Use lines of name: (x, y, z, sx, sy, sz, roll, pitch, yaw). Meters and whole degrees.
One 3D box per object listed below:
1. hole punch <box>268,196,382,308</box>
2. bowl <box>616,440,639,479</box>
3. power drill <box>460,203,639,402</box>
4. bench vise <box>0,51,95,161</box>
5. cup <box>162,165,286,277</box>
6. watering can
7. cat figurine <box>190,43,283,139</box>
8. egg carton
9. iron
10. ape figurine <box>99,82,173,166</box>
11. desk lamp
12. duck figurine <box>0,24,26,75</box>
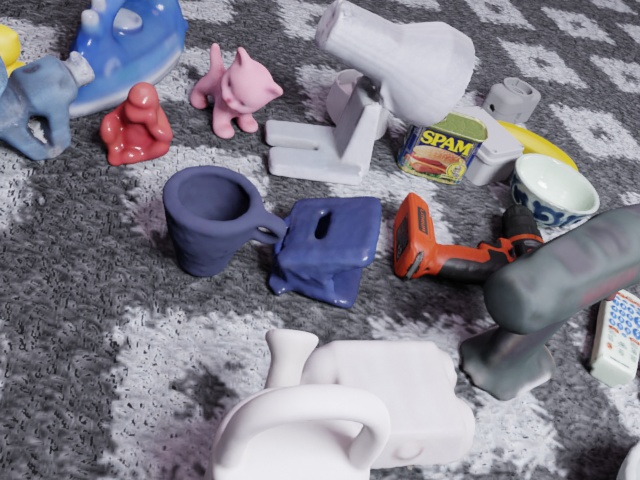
hole punch: (0.005, 0.002, 0.586, 0.101, 0.091, 0.108, 17, 43, -4)
bowl: (0.307, 0.249, 0.468, 0.167, 0.075, 0.167, 11, 44, -11)
power drill: (0.226, 0.055, 0.533, 0.230, 0.208, 0.075, -15, 53, -32)
bench vise: (-0.326, -0.172, 0.536, 0.121, 0.220, 0.208, 32, 44, 12)
cup: (-0.095, -0.006, 0.552, 0.118, 0.095, 0.092, 20, 43, -1)
watering can: (-0.023, 0.138, 0.363, 0.101, 0.194, 0.172, -8, 50, -28)
cat figurine: (-0.106, -0.197, 0.723, 0.067, 0.118, 0.127, -21, 57, -36)
egg carton: (0.054, 0.139, 0.483, 0.150, 0.069, 0.107, 3, 46, -19)
iron: (-0.254, -0.274, 0.725, 0.118, 0.141, 0.258, 19, 43, -2)
ape figurine: (-0.202, -0.134, 0.641, 0.078, 0.092, 0.076, 20, 43, -1)
desk lamp: (0.054, -0.174, 0.692, 0.204, 0.213, 0.117, 4, 45, -18)
duck figurine: (-0.359, -0.203, 0.653, 0.105, 0.086, 0.077, 3, 46, -19)
